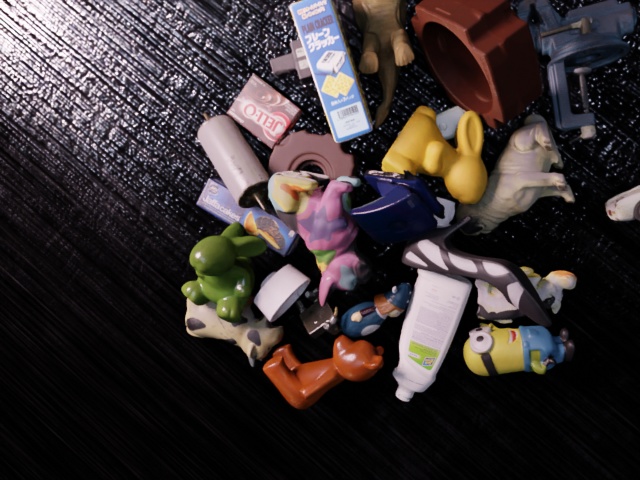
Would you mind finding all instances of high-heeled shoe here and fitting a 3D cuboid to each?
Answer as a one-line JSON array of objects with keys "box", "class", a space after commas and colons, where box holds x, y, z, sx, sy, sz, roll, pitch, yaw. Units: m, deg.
[{"box": [0.253, 0.073, 0.893, 0.145, 0.086, 0.249, -41, 80, 25], "class": "high-heeled shoe"}]

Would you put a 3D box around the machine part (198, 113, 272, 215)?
[{"box": [-0.155, -0.144, 0.983, 0.079, 0.079, 0.243, -37, 68, 12], "class": "machine part"}]

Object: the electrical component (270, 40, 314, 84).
[{"box": [-0.027, -0.325, 0.981, 0.119, 0.048, 0.074, -17, 92, 12], "class": "electrical component"}]

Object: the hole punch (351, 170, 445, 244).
[{"box": [0.124, -0.048, 0.864, 0.116, 0.142, 0.092, 9, 66, 41], "class": "hole punch"}]

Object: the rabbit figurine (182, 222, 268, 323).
[{"box": [-0.164, 0.047, 0.942, 0.121, 0.170, 0.159, 34, 69, 20], "class": "rabbit figurine"}]

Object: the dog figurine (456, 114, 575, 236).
[{"box": [0.313, -0.108, 0.923, 0.191, 0.121, 0.172, -18, 58, 29], "class": "dog figurine"}]

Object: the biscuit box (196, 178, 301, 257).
[{"box": [-0.132, -0.045, 1.023, 0.203, 0.059, 0.062, 30, 100, 7], "class": "biscuit box"}]

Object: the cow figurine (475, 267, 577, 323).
[{"box": [0.360, 0.100, 0.941, 0.167, 0.068, 0.098, -3, 100, 14], "class": "cow figurine"}]

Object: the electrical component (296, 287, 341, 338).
[{"box": [-0.002, 0.136, 1.007, 0.078, 0.045, 0.102, -30, 53, 7], "class": "electrical component"}]

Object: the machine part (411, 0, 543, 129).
[{"box": [0.245, -0.290, 0.839, 0.087, 0.201, 0.201, -36, 133, 0], "class": "machine part"}]

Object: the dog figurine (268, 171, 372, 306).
[{"box": [-0.002, -0.003, 0.924, 0.192, 0.108, 0.219, 6, 101, 8], "class": "dog figurine"}]

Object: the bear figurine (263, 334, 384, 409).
[{"box": [0.014, 0.224, 0.992, 0.196, 0.120, 0.132, -34, 91, 12], "class": "bear figurine"}]

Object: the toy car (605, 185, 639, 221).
[{"box": [0.578, -0.077, 0.878, 0.202, 0.073, 0.056, -21, 92, 12], "class": "toy car"}]

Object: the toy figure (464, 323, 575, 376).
[{"box": [0.346, 0.196, 0.944, 0.180, 0.082, 0.089, -3, 92, 13], "class": "toy figure"}]

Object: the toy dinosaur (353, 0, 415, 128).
[{"box": [0.092, -0.421, 0.867, 0.105, 0.199, 0.470, -1, 106, 2], "class": "toy dinosaur"}]

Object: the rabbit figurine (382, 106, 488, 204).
[{"box": [0.208, -0.134, 0.901, 0.173, 0.122, 0.162, 37, 86, 9], "class": "rabbit figurine"}]

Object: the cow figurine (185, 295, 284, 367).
[{"box": [-0.166, 0.167, 1.040, 0.195, 0.085, 0.127, 9, 91, 7], "class": "cow figurine"}]

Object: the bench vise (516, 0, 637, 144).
[{"box": [0.395, -0.278, 0.871, 0.224, 0.129, 0.240, -7, 88, 10], "class": "bench vise"}]

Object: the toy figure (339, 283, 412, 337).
[{"box": [0.107, 0.129, 0.985, 0.154, 0.064, 0.057, -33, 93, 27], "class": "toy figure"}]

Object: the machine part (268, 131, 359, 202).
[{"box": [-0.014, -0.118, 0.996, 0.179, 0.056, 0.179, 1, 95, 11], "class": "machine part"}]
